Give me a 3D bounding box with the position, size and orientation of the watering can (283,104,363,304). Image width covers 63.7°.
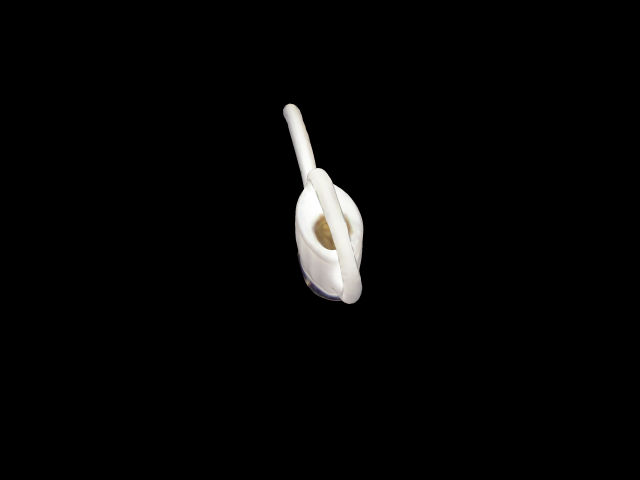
[{"bbox_3d":[0.003,-0.043,0.850,0.104,0.355,0.219,-14,-31,-8],"label":"watering can"}]
